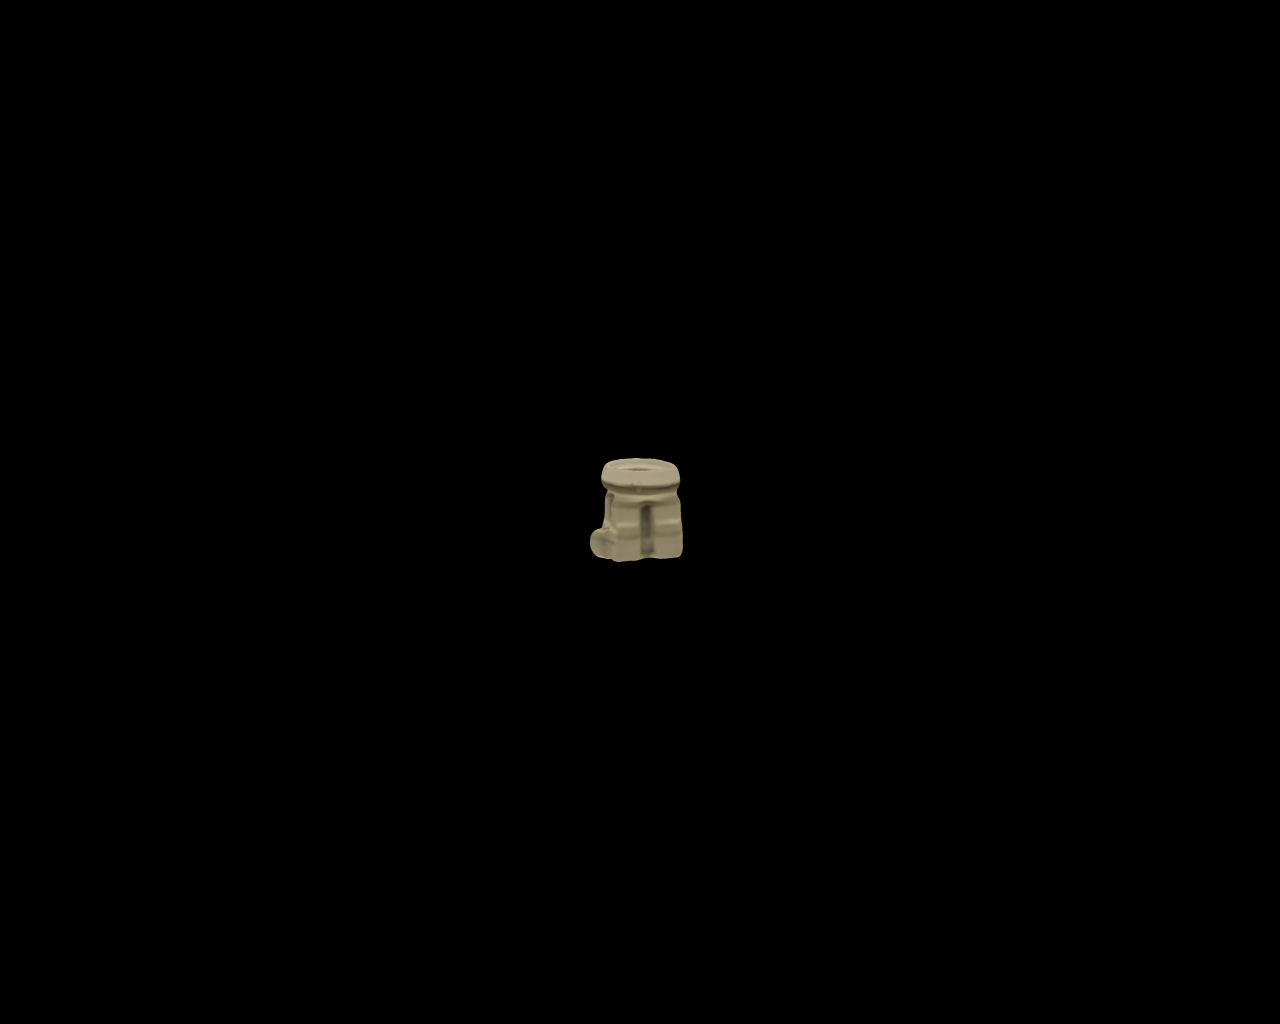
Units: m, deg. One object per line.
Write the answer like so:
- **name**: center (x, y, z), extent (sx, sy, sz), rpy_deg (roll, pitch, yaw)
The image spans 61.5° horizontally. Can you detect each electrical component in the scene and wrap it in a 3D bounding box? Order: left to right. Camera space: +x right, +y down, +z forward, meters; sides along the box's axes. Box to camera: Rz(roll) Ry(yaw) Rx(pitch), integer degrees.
- **electrical component**: center (0.001, -0.003, 0.650), extent (0.066, 0.055, 0.048), rpy_deg (-4, 16, -14)
